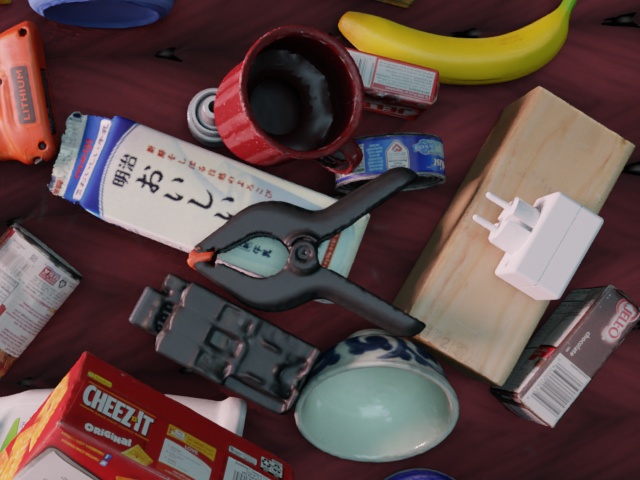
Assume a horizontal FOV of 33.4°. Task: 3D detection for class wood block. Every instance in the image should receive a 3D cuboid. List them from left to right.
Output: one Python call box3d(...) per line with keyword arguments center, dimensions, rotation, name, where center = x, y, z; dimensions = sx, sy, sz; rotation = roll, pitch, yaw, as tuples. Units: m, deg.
box3d(center=(0.142, 0.000, 0.820), dimensions=(0.090, 0.091, 0.206), rotation=(31, 83, -3), name="wood block")

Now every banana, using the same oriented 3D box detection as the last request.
box3d(center=(0.115, -0.157, 0.858), dimensions=(0.197, 0.037, 0.069), rotation=(-7, 75, -6), name="banana")

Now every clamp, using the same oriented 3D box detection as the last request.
box3d(center=(-0.005, 0.001, 0.756), dimensions=(0.171, 0.039, 0.120), rotation=(7, 77, -2), name="clamp")

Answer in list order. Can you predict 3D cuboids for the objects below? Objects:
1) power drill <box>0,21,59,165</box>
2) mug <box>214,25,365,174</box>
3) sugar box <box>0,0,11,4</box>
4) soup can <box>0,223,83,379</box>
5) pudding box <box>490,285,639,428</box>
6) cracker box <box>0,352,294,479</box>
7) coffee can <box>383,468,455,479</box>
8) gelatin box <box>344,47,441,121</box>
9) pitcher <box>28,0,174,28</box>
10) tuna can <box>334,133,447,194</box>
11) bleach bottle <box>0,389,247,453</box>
box3d(center=(-0.298, -0.112, 0.792), dimensions=(0.187, 0.057, 0.184), rotation=(-10, 102, -4), name="power drill")
box3d(center=(-0.018, -0.090, 0.766), dimensions=(0.117, 0.082, 0.093), rotation=(40, 71, -15), name="mug")
box3d(center=(-0.331, -0.225, 0.816), dimensions=(0.176, 0.048, 0.093), rotation=(-3, 86, -2), name="sugar box")
box3d(center=(-0.234, 0.047, 0.793), dimensions=(0.068, 0.068, 0.102), rotation=(39, 83, -2), name="soup can")
box3d(center=(0.187, 0.087, 0.818), dimensions=(0.039, 0.090, 0.113), rotation=(42, 84, 0), name="pudding box")
box3d(center=(-0.143, 0.190, 0.717), dimensions=(0.164, 0.072, 0.214), rotation=(32, 125, -16), name="cracker box")
box3d(center=(0.084, 0.226, 0.772), dimensions=(0.102, 0.140, 0.103), rotation=(0, 86, -6), name="coffee can")
box3d(center=(0.042, -0.120, 0.829), dimensions=(0.089, 0.073, 0.030), rotation=(13, 85, -5), name="gelatin box")
box3d(center=(-0.175, -0.289, 0.796), dimensions=(0.149, 0.144, 0.243), rotation=(-1, 88, 29), name="pitcher")
box3d(center=(0.053, -0.058, 0.819), dimensions=(0.086, 0.086, 0.034), rotation=(-3, 84, -6), name="tuna can")
box3d(center=(-0.186, 0.149, 0.793), dimensions=(0.250, 0.068, 0.102), rotation=(10, 85, -2), name="bleach bottle")
